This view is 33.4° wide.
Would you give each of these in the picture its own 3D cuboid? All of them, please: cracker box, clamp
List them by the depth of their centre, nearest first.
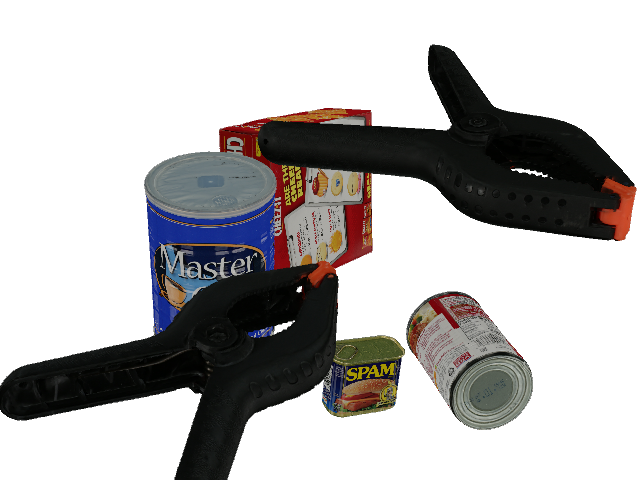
[{"bbox_3d":[-0.044,0.064,0.483,0.171,0.039,0.120,-28,51,-32],"label":"clamp"},{"bbox_3d":[0.078,-0.050,0.606,0.164,0.036,0.210,-26,41,-28],"label":"clamp"},{"bbox_3d":[-0.021,-0.048,1.121,0.072,0.164,0.213,7,15,30],"label":"cracker box"}]

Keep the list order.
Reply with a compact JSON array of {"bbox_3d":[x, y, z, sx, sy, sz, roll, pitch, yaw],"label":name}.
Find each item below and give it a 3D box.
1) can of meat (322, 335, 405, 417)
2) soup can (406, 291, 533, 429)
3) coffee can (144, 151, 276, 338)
[{"bbox_3d":[0.054,0.177,1.385,0.102,0.084,0.057,-5,26,-22],"label":"can of meat"},{"bbox_3d":[0.115,0.092,0.831,0.068,0.068,0.102,0,24,-16],"label":"soup can"},{"bbox_3d":[-0.087,0.013,0.864,0.103,0.140,0.103,1,30,-1],"label":"coffee can"}]
